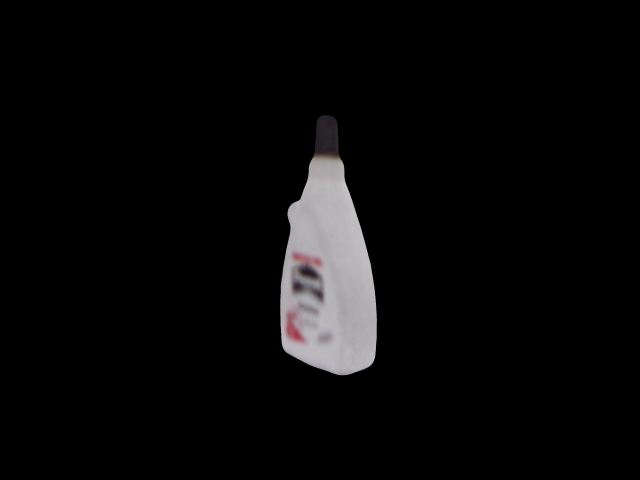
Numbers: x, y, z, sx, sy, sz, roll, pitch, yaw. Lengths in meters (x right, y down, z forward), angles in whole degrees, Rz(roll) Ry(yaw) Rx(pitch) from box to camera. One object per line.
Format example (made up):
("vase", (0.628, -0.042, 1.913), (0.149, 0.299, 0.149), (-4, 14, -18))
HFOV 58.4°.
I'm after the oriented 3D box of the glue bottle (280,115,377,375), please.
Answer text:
("glue bottle", (0.004, 0.001, 0.400), (0.037, 0.173, 0.077), (-8, 12, -43))
